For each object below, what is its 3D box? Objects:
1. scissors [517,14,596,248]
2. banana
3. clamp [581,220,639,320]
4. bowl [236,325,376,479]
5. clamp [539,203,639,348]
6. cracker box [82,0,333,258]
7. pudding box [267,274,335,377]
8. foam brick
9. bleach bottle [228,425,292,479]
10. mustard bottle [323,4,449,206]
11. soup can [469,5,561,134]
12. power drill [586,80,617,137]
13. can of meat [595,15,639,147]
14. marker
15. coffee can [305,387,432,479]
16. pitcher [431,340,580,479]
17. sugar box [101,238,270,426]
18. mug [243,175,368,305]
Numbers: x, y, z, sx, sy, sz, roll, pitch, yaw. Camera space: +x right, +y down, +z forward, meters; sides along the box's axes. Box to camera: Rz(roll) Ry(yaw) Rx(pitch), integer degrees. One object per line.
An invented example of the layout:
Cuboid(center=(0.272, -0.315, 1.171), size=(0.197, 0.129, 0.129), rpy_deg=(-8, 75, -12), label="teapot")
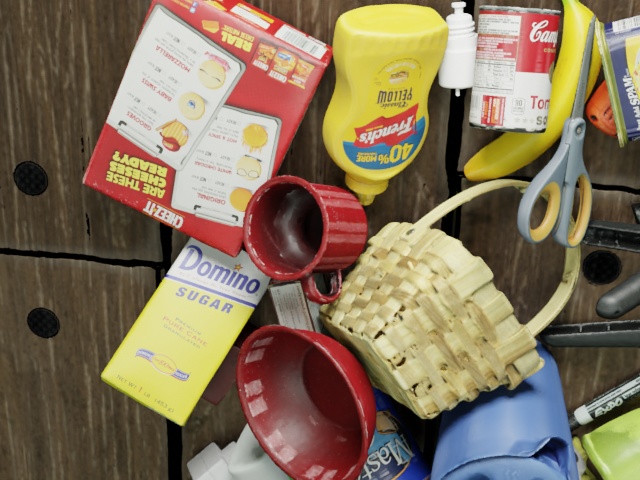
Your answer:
Cuboid(center=(0.203, -0.082, 0.905), size=(0.016, 0.096, 0.202), rpy_deg=(22, 126, 48), label="scissors")
Cuboid(center=(0.199, -0.125, 0.948), size=(0.070, 0.037, 0.198), rpy_deg=(37, 115, 26), label="banana")
Cuboid(center=(0.306, 0.017, 0.913), size=(0.172, 0.120, 0.039), rpy_deg=(-9, 134, 21), label="clamp")
Cuboid(center=(-0.002, 0.143, 0.969), size=(0.162, 0.055, 0.162), rpy_deg=(21, 122, 37), label="bowl")
Cuboid(center=(0.336, 0.069, 1.008), size=(0.210, 0.036, 0.165), rpy_deg=(24, 113, -1), label="clamp")
Cuboid(center=(-0.103, -0.115, 0.985), size=(0.164, 0.072, 0.214), rpy_deg=(27, 117, -1), label="cracker box")
Cuboid(center=(-0.015, 0.071, 1.041), size=(0.039, 0.090, 0.113), rpy_deg=(-11, 112, 14), label="pudding box")
Cuboid(center=(-0.104, 0.120, 1.101), size=(0.053, 0.051, 0.078), rpy_deg=(34, 115, -7), label="foam brick")
Cuboid(center=(0.006, 0.294, 1.144), size=(0.068, 0.102, 0.250), rpy_deg=(-20, 117, 35), label="bleach bottle")
Cuboid(center=(0.052, -0.112, 0.951), size=(0.096, 0.058, 0.192), rpy_deg=(-9, 132, -21), label="mustard bottle")
Cuboid(center=(0.164, -0.145, 0.904), size=(0.068, 0.068, 0.102), rpy_deg=(6, 101, 7), label="soup can")
Cuboid(center=(0.350, -0.130, 0.906), size=(0.187, 0.057, 0.185), rpy_deg=(34, 119, -3), label="power drill")
Cuboid(center=(0.273, -0.134, 0.858), size=(0.084, 0.057, 0.102), rpy_deg=(-11, 110, 19), label="can of meat")
Cuboid(center=(0.286, 0.163, 1.068), size=(0.121, 0.020, 0.020), rpy_deg=(-35, 104, 22), label="marker")
Cuboid(center=(0.041, 0.207, 1.059), size=(0.103, 0.102, 0.140), rpy_deg=(-35, 79, 22), label="coffee can")
Cuboid(center=(0.163, 0.192, 0.979), size=(0.149, 0.242, 0.145), rpy_deg=(-13, 111, 15), label="pitcher")
Cuboid(center=(-0.125, 0.082, 1.034), size=(0.093, 0.048, 0.176), rpy_deg=(31, 77, -2), label="sugar box")
Cuboid(center=(-0.006, 0.001, 0.966), size=(0.093, 0.081, 0.117), rpy_deg=(-23, 77, 31), label="mug")
